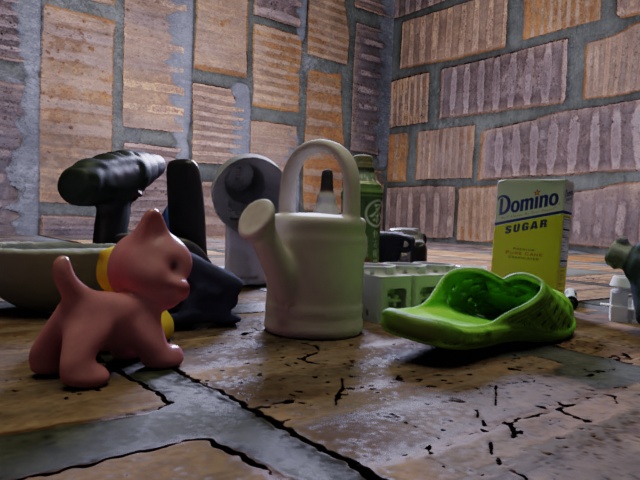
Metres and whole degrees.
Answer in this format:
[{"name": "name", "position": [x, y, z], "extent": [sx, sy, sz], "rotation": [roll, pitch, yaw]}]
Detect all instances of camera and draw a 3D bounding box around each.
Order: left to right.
[{"name": "camera", "position": [0.152, 0.023, 1.226], "extent": [0.137, 0.101, 0.143], "rotation": [2, 2, -5]}]

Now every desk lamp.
[{"name": "desk lamp", "position": [-0.126, -0.033, 0.940], "extent": [0.118, 0.213, 0.203], "rotation": [1, 2, -17]}]

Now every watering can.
[{"name": "watering can", "position": [-0.006, -0.004, 0.571], "extent": [0.100, 0.194, 0.173], "rotation": [3, 2, 16]}]

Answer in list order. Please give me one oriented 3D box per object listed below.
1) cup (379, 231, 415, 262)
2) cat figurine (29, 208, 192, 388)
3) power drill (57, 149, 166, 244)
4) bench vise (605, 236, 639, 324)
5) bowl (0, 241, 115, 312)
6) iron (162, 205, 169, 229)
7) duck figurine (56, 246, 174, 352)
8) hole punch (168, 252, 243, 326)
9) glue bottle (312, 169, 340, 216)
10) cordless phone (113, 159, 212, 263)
[{"name": "cup", "position": [0.119, 0.032, 1.034], "extent": [0.117, 0.095, 0.092], "rotation": [4, 3, 38]}, {"name": "cat figurine", "position": [-0.142, 0.035, 0.421], "extent": [0.067, 0.118, 0.128], "rotation": [3, 3, 31]}, {"name": "power drill", "position": [-0.292, -0.032, 0.838], "extent": [0.075, 0.208, 0.230], "rotation": [3, 2, 10]}, {"name": "bench vise", "position": [0.420, -0.003, 0.596], "extent": [0.207, 0.220, 0.122], "rotation": [3, 2, 13]}, {"name": "bowl", "position": [-0.301, 0.042, 0.652], "extent": [0.167, 0.075, 0.167], "rotation": [2, 2, 0]}, {"name": "iron", "position": [-0.270, -0.007, 1.059], "extent": [0.119, 0.141, 0.258], "rotation": [1, 2, -16]}, {"name": "duck figurine", "position": [-0.174, 0.047, 0.493], "extent": [0.077, 0.086, 0.105], "rotation": [4, 3, 40]}, {"name": "hole punch", "position": [-0.138, 0.041, 0.607], "extent": [0.101, 0.091, 0.108], "rotation": [1, 3, -31]}, {"name": "glue bottle", "position": [0.006, 0.002, 0.679], "extent": [0.037, 0.173, 0.078], "rotation": [1, 3, -25]}, {"name": "cordless phone", "position": [-0.210, -0.015, 0.772], "extent": [0.147, 0.185, 0.094], "rotation": [3, 3, 25]}]
